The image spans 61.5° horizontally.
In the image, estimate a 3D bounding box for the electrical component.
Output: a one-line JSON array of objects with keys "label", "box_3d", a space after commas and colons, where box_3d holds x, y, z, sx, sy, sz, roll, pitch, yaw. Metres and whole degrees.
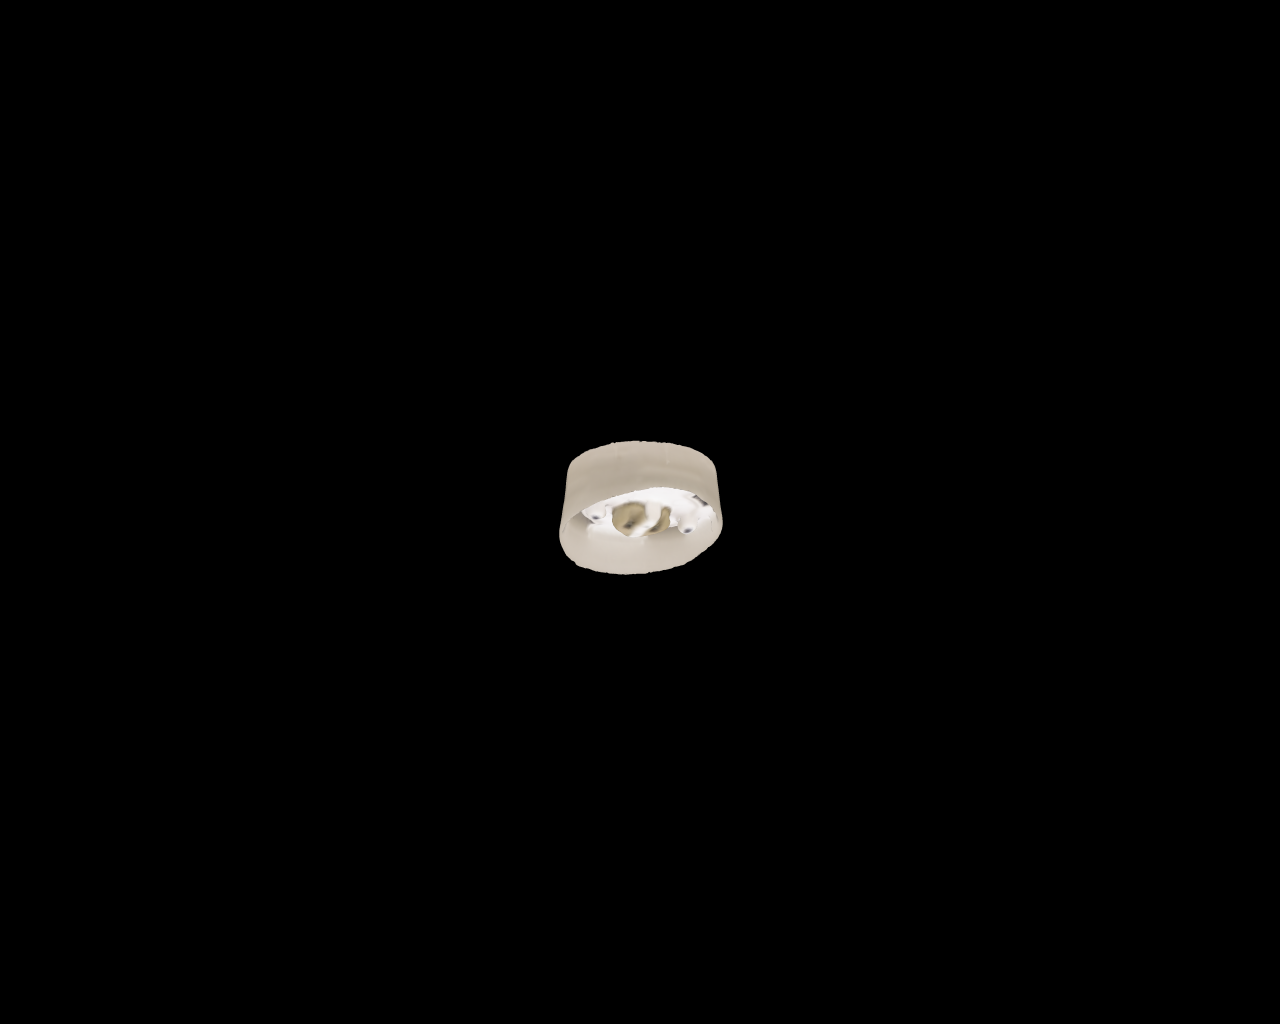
[{"label": "electrical component", "box_3d": [0.001, -0.003, 0.650, 0.099, 0.064, 0.099, 0, -20, 0]}]
